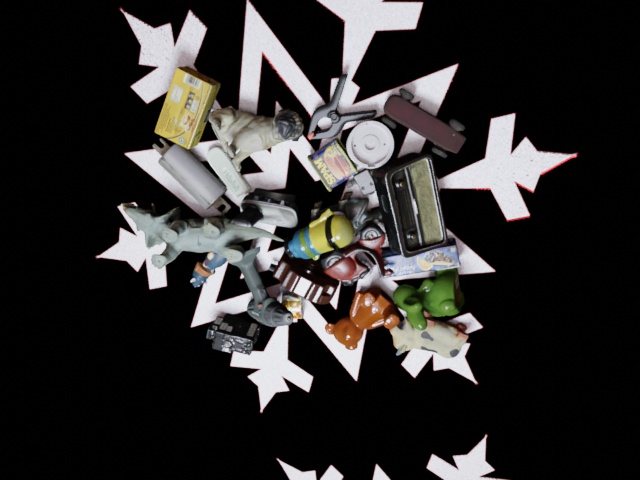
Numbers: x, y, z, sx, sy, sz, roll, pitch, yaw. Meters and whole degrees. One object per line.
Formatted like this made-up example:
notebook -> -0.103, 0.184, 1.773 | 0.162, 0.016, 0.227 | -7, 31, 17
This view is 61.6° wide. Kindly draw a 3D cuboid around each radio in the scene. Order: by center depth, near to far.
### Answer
radio -> 0.213, -0.081, 1.271 | 0.131, 0.073, 0.229 | -21, 107, -16

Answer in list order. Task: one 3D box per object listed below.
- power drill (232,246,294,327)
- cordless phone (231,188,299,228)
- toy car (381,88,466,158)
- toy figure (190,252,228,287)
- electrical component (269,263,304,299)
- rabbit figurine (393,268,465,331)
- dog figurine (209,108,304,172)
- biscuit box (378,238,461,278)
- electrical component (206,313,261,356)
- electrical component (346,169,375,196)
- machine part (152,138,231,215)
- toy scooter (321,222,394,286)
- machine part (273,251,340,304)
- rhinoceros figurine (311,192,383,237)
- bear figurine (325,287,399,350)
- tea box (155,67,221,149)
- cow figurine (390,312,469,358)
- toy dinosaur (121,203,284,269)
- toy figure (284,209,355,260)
power drill -> -0.148, 0.122, 1.372 | 0.086, 0.232, 0.207 | -30, 94, -24
cordless phone -> -0.130, -0.059, 1.297 | 0.147, 0.184, 0.088 | 11, 107, 5
toy car -> 0.238, -0.267, 1.235 | 0.202, 0.053, 0.089 | 30, 101, 1
toy figure -> -0.290, 0.064, 1.432 | 0.154, 0.058, 0.064 | -43, 122, 17
electrical component -> -0.081, 0.104, 1.409 | 0.119, 0.075, 0.047 | 17, 111, -2
rabbit figurine -> 0.264, 0.155, 1.350 | 0.170, 0.159, 0.121 | -8, 119, 27
dog figurine -> -0.153, -0.278, 1.281 | 0.190, 0.121, 0.172 | -31, 84, -9
biscuit box -> 0.244, 0.047, 1.345 | 0.203, 0.063, 0.059 | -11, 106, 13
electrical component -> -0.237, 0.255, 1.466 | 0.134, 0.115, 0.058 | 14, 107, 3
electrical component -> 0.114, -0.140, 1.317 | 0.094, 0.021, 0.063 | -25, 105, 16
machine part -> -0.317, -0.160, 1.344 | 0.243, 0.079, 0.079 | 44, 110, -8
toy scooter -> 0.101, 0.054, 1.306 | 0.184, 0.075, 0.135 | -35, 101, 19
machine part -> -0.030, 0.087, 1.346 | 0.179, 0.179, 0.056 | 27, 111, -2
rhinoceros figurine -> 0.067, -0.056, 1.328 | 0.190, 0.073, 0.112 | -9, 107, 12
bear figurine -> 0.103, 0.214, 1.396 | 0.120, 0.132, 0.196 | 44, 104, -4
tea box -> -0.318, -0.316, 1.290 | 0.098, 0.068, 0.169 | 28, 113, -2
cow figurine -> 0.276, 0.255, 1.410 | 0.195, 0.085, 0.127 | 19, 106, 0
toy dinosaur -> -0.290, -0.016, 1.345 | 0.405, 0.192, 0.131 | 3, 114, -2
toy figure -> -0.001, -0.002, 1.282 | 0.180, 0.089, 0.082 | -24, 149, 20
